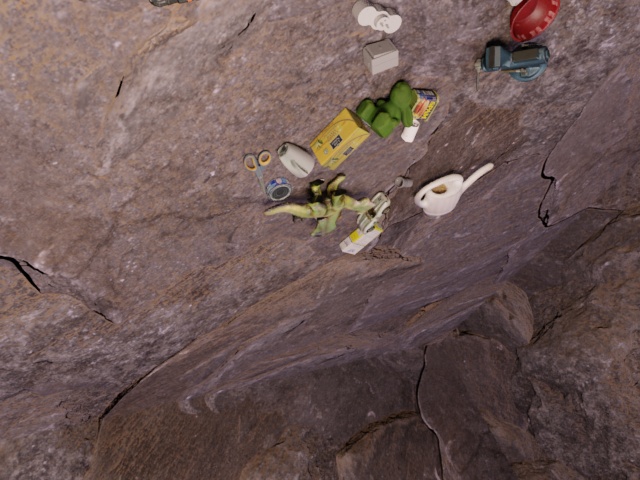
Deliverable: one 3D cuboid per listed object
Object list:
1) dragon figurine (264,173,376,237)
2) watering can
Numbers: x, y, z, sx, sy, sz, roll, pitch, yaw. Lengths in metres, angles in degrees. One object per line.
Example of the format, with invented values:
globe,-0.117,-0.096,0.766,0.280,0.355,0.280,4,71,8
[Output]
dragon figurine,0.006,-0.091,1.813,0.412,0.125,0.237,-19,137,-13
watering can,0.540,-0.198,2.109,0.349,0.106,0.219,-19,149,-10
